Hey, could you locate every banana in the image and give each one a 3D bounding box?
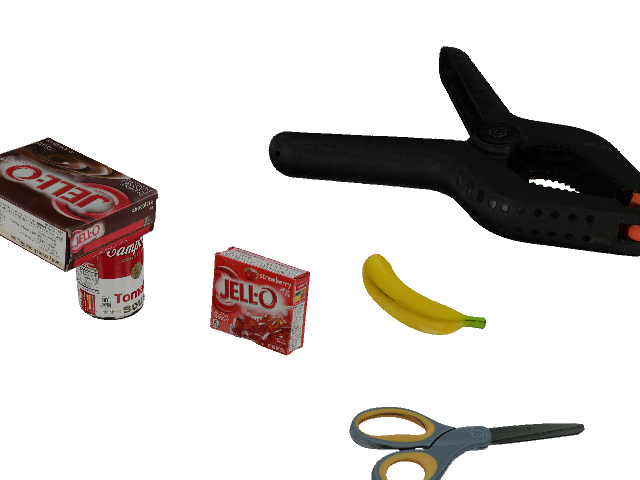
[{"bbox_3d":[0.092,0.061,1.167,0.069,0.037,0.198,4,19,-36],"label":"banana"}]

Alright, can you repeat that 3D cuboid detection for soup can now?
[{"bbox_3d":[-0.213,0.021,1.078,0.068,0.102,0.068,3,29,-2],"label":"soup can"}]

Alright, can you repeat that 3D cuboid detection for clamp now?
[{"bbox_3d":[0.086,-0.042,0.587,0.164,0.036,0.210,-27,43,-29],"label":"clamp"}]

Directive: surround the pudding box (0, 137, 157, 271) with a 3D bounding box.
[{"bbox_3d":[-0.186,-0.028,0.753,0.114,0.039,0.089,23,30,25],"label":"pudding box"}]

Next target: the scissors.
[{"bbox_3d":[0.124,0.177,0.879,0.201,0.016,0.096,7,42,-1],"label":"scissors"}]

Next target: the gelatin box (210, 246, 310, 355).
[{"bbox_3d":[-0.055,0.053,0.949,0.089,0.073,0.030,17,22,29],"label":"gelatin box"}]
